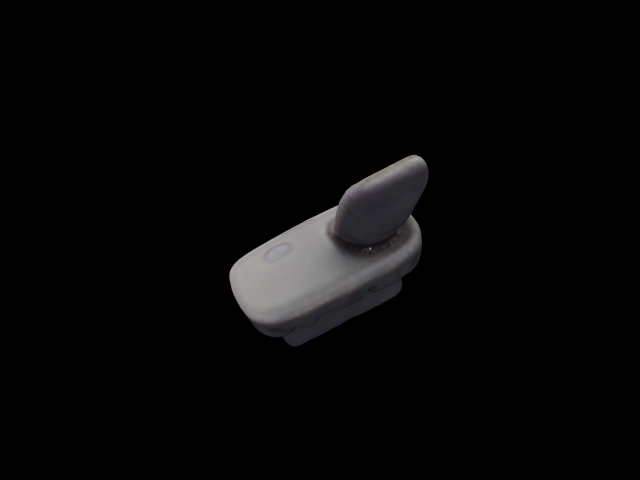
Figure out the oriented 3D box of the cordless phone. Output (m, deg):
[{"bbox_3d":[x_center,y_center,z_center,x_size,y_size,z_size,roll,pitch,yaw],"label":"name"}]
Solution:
[{"bbox_3d":[0.004,0.001,0.400,0.148,0.185,0.094,-30,74,-9],"label":"cordless phone"}]
